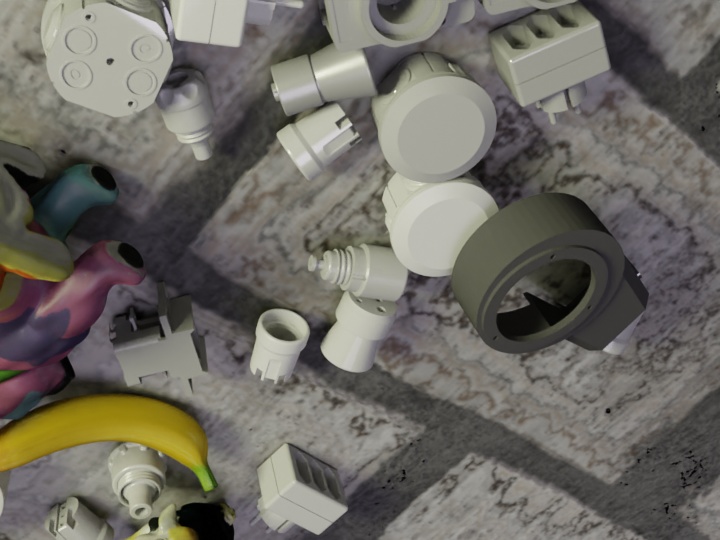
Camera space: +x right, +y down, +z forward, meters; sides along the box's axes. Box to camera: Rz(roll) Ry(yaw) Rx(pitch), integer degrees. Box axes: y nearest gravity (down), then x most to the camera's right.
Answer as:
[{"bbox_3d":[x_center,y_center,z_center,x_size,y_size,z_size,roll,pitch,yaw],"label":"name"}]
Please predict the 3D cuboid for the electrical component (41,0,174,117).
[{"bbox_3d":[-0.153,-0.137,0.655,0.080,0.051,0.080,-7,127,-10],"label":"electrical component"}]

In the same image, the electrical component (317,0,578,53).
[{"bbox_3d":[0.063,-0.209,0.656,0.186,0.060,0.105,-15,128,-4],"label":"electrical component"}]

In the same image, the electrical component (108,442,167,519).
[{"bbox_3d":[-0.178,0.171,0.866,0.048,0.062,0.048,-8,127,-10],"label":"electrical component"}]

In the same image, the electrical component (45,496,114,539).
[{"bbox_3d":[-0.235,0.217,0.899,0.040,0.040,0.046,-30,121,7],"label":"electrical component"}]

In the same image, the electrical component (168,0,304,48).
[{"bbox_3d":[-0.072,-0.167,0.645,0.077,0.065,0.047,3,124,-18],"label":"electrical component"}]

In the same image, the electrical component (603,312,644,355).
[{"bbox_3d":[0.212,0.041,0.893,0.040,0.040,0.046,14,115,-24],"label":"electrical component"}]

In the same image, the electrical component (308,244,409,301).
[{"bbox_3d":[0.000,0.000,0.804,0.078,0.040,0.040,8,123,-20],"label":"electrical component"}]

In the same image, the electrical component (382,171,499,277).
[{"bbox_3d":[0.057,-0.040,0.784,0.080,0.051,0.080,-8,127,-10],"label":"electrical component"}]

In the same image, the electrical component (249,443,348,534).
[{"bbox_3d":[-0.063,0.200,0.928,0.077,0.047,0.066,-44,124,17],"label":"electrical component"}]

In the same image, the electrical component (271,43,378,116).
[{"bbox_3d":[-0.026,-0.126,0.705,0.065,0.044,0.044,-17,128,3],"label":"electrical component"}]

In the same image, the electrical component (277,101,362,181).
[{"bbox_3d":[-0.027,-0.090,0.732,0.046,0.040,0.040,-35,127,4],"label":"electrical component"}]

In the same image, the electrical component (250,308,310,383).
[{"bbox_3d":[-0.064,0.059,0.831,0.040,0.040,0.046,5,129,-19],"label":"electrical component"}]

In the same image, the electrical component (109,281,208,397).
[{"bbox_3d":[-0.150,0.055,0.802,0.064,0.042,0.081,-13,127,-2],"label":"electrical component"}]

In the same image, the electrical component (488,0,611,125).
[{"bbox_3d":[0.134,-0.134,0.738,0.066,0.047,0.076,-23,128,2],"label":"electrical component"}]

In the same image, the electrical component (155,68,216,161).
[{"bbox_3d":[-0.111,-0.099,0.705,0.035,0.035,0.061,-17,131,-3],"label":"electrical component"}]

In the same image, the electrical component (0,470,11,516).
[{"bbox_3d":[-0.323,0.166,0.823,0.108,0.060,0.108,-7,126,-10],"label":"electrical component"}]

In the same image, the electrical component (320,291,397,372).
[{"bbox_3d":[-0.001,0.045,0.833,0.045,0.045,0.055,12,121,-23],"label":"electrical component"}]

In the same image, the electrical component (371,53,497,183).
[{"bbox_3d":[0.049,-0.104,0.734,0.080,0.051,0.080,-7,127,-10],"label":"electrical component"}]
